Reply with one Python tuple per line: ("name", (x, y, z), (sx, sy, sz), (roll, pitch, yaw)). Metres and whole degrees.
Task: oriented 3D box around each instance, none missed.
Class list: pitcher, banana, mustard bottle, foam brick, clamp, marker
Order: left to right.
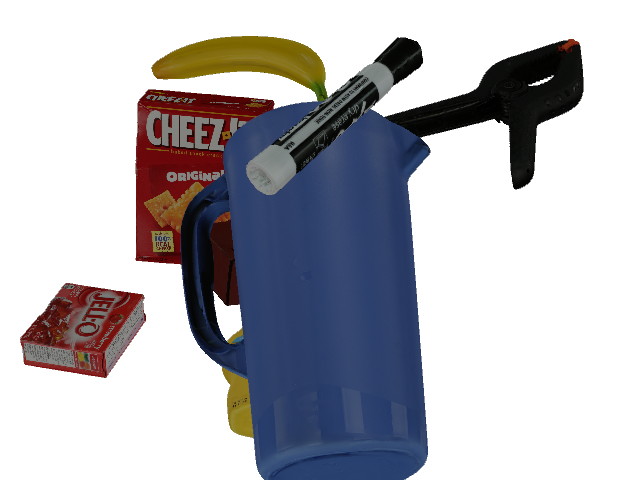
("foam brick", (-0.084, 0.020, 1.045), (0.052, 0.051, 0.078), (-8, 31, -28))
("banana", (-0.075, -0.183, 1.094), (0.198, 0.037, 0.069), (10, 44, 20))
("mustard bottle", (-0.065, 0.147, 1.231), (0.096, 0.058, 0.191), (-5, 30, -7))
("pitcher", (-0.005, 0.041, 0.719), (0.144, 0.243, 0.149), (9, -30, -24))
("marker", (0.010, -0.063, 0.517), (0.121, 0.020, 0.020), (-43, 25, -30))
("clamp", (0.172, -0.116, 0.938), (0.209, 0.036, 0.165), (-32, 40, -24))

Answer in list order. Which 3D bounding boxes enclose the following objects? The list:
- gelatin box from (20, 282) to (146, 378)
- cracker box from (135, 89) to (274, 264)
("gelatin box", (-0.195, 0.072, 0.886), (0.073, 0.030, 0.089), (8, 32, 12))
("cracker box", (-0.148, -0.074, 1.352), (0.164, 0.214, 0.072), (5, 22, 2))
